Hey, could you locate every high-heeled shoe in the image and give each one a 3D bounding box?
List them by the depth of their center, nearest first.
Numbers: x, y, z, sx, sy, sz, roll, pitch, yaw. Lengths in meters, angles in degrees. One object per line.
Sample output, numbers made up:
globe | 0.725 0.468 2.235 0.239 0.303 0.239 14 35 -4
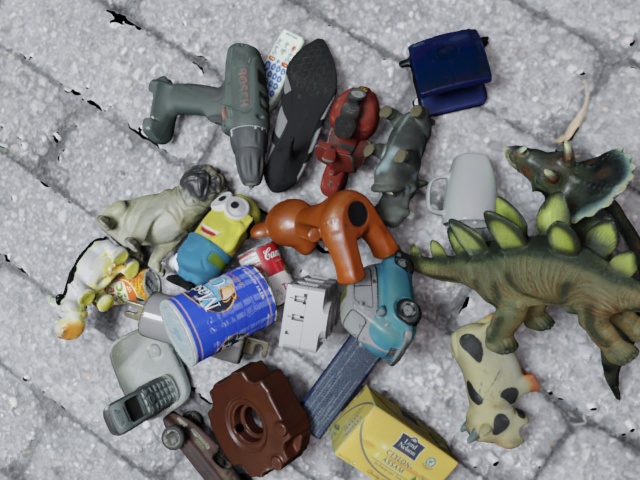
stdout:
high-heeled shoe | -0.033 -0.197 0.878 0.086 0.145 0.249 19 64 -4

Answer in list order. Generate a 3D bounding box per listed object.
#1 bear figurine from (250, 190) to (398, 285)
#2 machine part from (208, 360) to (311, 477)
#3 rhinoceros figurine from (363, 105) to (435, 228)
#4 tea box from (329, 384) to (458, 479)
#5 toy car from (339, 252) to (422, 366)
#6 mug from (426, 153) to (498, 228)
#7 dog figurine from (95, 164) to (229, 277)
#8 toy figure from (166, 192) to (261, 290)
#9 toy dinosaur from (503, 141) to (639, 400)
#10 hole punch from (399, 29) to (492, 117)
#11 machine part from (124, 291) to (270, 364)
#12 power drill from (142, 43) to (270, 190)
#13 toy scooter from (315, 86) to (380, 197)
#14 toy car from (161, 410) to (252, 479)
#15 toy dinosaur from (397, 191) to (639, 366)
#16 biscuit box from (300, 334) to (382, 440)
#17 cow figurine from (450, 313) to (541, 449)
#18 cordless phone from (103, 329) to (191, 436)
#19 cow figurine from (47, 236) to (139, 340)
bear figurine | -0.003 -0.006 0.806 0.196 0.120 0.131 -13 107 48
machine part | -0.101 0.281 0.844 0.180 0.056 0.179 7 102 35
rhinoceros figurine | 0.120 -0.114 0.815 0.073 0.112 0.190 8 73 32
tea box | 0.109 0.309 0.808 0.169 0.068 0.098 36 97 -13
toy car | 0.080 0.091 0.772 0.103 0.109 0.162 10 51 -10
mug | 0.216 -0.075 0.814 0.110 0.080 0.107 3 81 5
dog figurine | -0.262 -0.059 0.899 0.173 0.121 0.190 29 70 24
toy figure | -0.166 0.004 0.856 0.082 0.089 0.180 31 79 3
toy dinosaur | 0.385 0.038 0.726 0.131 0.192 0.404 -21 85 11
hole punch | 0.195 -0.260 0.813 0.142 0.092 0.115 -12 84 13
machine part | -0.200 0.141 0.872 0.243 0.079 0.079 16 93 1
power drill | -0.177 -0.194 0.856 0.208 0.086 0.232 1 82 25
toy scooter | 0.037 -0.155 0.815 0.075 0.135 0.183 20 92 11
toy car | -0.179 0.357 0.874 0.053 0.089 0.202 -41 83 10
toy dinosaur | 0.259 0.043 0.705 0.472 0.105 0.198 -4 107 46
biscuit box | 0.040 0.212 0.851 0.063 0.059 0.202 37 96 8
cow figurine | 0.253 0.218 0.803 0.127 0.085 0.195 -22 89 3
cordless phone | -0.296 0.221 0.846 0.089 0.184 0.146 -26 86 13
cow figurine | -0.378 0.073 0.863 0.098 0.068 0.167 28 74 28
